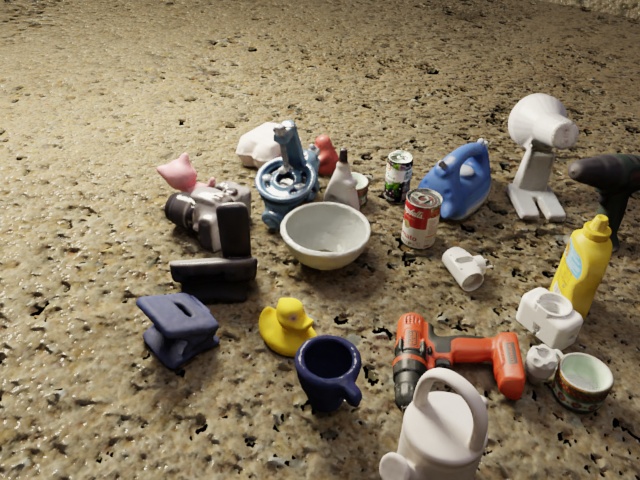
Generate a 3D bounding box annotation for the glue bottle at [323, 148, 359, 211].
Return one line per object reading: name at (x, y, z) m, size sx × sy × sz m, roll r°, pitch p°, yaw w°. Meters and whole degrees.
glue bottle at (0.044, -0.102, 1.121) m, size 0.078 × 0.173 × 0.037 m, roll 25°, pitch 44°, yaw 27°

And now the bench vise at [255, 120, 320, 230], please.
bench vise at (-0.064, -0.157, 1.149) m, size 0.121 × 0.220 × 0.207 m, roll 5°, pitch 38°, yaw 4°

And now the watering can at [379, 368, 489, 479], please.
watering can at (0.143, 0.235, 0.677) m, size 0.100 × 0.194 × 0.173 m, roll 19°, pitch 41°, yaw 20°

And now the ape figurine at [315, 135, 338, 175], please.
ape figurine at (0.008, -0.199, 1.310) m, size 0.076 × 0.092 × 0.078 m, roll 20°, pitch 41°, yaw 21°

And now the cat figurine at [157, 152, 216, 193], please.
cat figurine at (-0.265, -0.119, 1.172) m, size 0.127 × 0.118 × 0.067 m, roll 17°, pitch 40°, yaw 18°

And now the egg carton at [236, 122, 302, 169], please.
egg carton at (-0.121, -0.221, 1.351) m, size 0.107 × 0.069 × 0.151 m, roll 23°, pitch 43°, yaw 25°

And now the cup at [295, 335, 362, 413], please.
cup at (0.018, 0.202, 0.793) m, size 0.092 × 0.095 × 0.117 m, roll -22°, pitch 44°, yaw -27°

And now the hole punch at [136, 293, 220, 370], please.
hole punch at (-0.218, 0.124, 0.885) m, size 0.101 × 0.091 × 0.108 m, roll -29°, pitch 47°, yaw -33°

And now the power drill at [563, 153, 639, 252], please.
power drill at (0.538, -0.072, 1.079) m, size 0.230 × 0.208 × 0.075 m, roll -14°, pitch 40°, yaw -19°

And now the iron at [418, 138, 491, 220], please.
iron at (0.306, -0.148, 1.220) m, size 0.118 × 0.141 × 0.259 m, roll 29°, pitch 45°, yaw 30°

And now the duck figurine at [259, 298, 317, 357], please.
duck figurine at (-0.050, 0.126, 0.896) m, size 0.104 × 0.086 × 0.078 m, roll 26°, pitch 44°, yaw 27°

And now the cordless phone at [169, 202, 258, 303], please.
cordless phone at (-0.179, 0.011, 0.955) m, size 0.147 × 0.185 × 0.094 m, roll -5°, pitch 38°, yaw -9°

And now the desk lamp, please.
desk lamp at (0.472, -0.181, 1.212) m, size 0.118 × 0.214 × 0.203 m, roll 0°, pitch 38°, yaw -2°

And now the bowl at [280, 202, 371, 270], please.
bowl at (0.010, 0.004, 1.064) m, size 0.167 × 0.075 × 0.167 m, roll 2°, pitch 38°, yaw -1°

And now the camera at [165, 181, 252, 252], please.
camera at (-0.223, -0.066, 1.120) m, size 0.136 × 0.101 × 0.143 m, roll 16°, pitch 40°, yaw 18°
